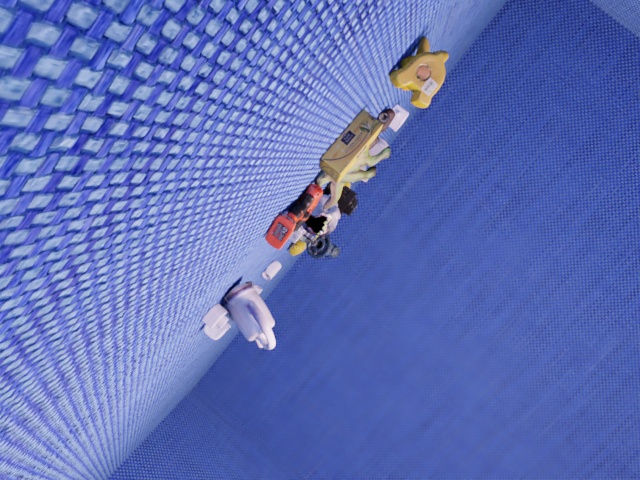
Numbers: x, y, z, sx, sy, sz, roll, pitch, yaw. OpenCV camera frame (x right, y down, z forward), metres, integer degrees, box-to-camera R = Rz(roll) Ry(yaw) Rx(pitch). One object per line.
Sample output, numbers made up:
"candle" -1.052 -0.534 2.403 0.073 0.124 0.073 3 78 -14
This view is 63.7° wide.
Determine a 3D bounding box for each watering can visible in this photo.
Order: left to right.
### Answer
"watering can" -0.215 0.249 1.619 0.105 0.226 0.343 -29 172 -19

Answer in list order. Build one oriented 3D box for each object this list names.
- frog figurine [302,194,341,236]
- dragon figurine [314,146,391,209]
"frog figurine" 0.005 -0.091 1.802 0.136 0.121 0.163 -16 -158 22
"dragon figurine" 0.059 -0.205 1.518 0.245 0.123 0.402 -19 152 -51
